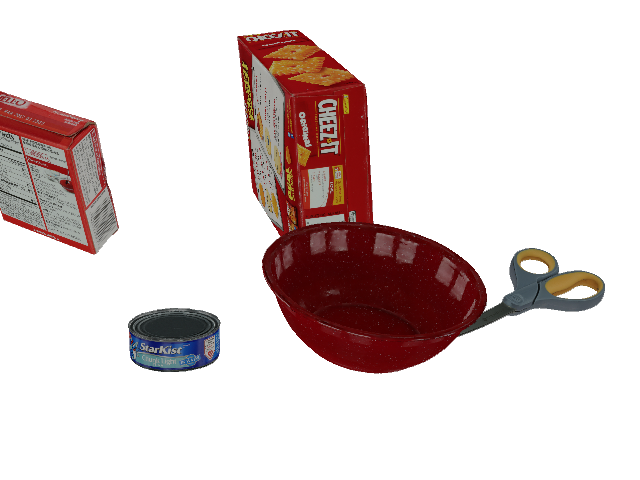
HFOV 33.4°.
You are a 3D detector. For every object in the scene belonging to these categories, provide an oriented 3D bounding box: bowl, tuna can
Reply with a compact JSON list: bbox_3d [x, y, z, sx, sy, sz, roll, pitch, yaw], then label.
[{"bbox_3d":[0.036,0.047,0.769,0.162,0.055,0.162,6,28,-4],"label":"bowl"},{"bbox_3d":[-0.137,0.093,1.001,0.086,0.034,0.086,1,15,0],"label":"tuna can"}]

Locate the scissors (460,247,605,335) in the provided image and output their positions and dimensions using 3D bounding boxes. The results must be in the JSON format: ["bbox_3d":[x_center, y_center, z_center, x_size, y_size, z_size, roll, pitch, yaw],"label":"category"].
[{"bbox_3d":[0.165,0.044,0.946,0.201,0.016,0.096,-7,36,-30],"label":"scissors"}]

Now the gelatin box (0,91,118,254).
[{"bbox_3d":[-0.165,-0.041,0.642,0.073,0.089,0.030,19,48,20],"label":"gelatin box"}]

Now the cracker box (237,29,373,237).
[{"bbox_3d":[-0.016,-0.089,0.976,0.072,0.164,0.214,-9,25,-12],"label":"cracker box"}]
